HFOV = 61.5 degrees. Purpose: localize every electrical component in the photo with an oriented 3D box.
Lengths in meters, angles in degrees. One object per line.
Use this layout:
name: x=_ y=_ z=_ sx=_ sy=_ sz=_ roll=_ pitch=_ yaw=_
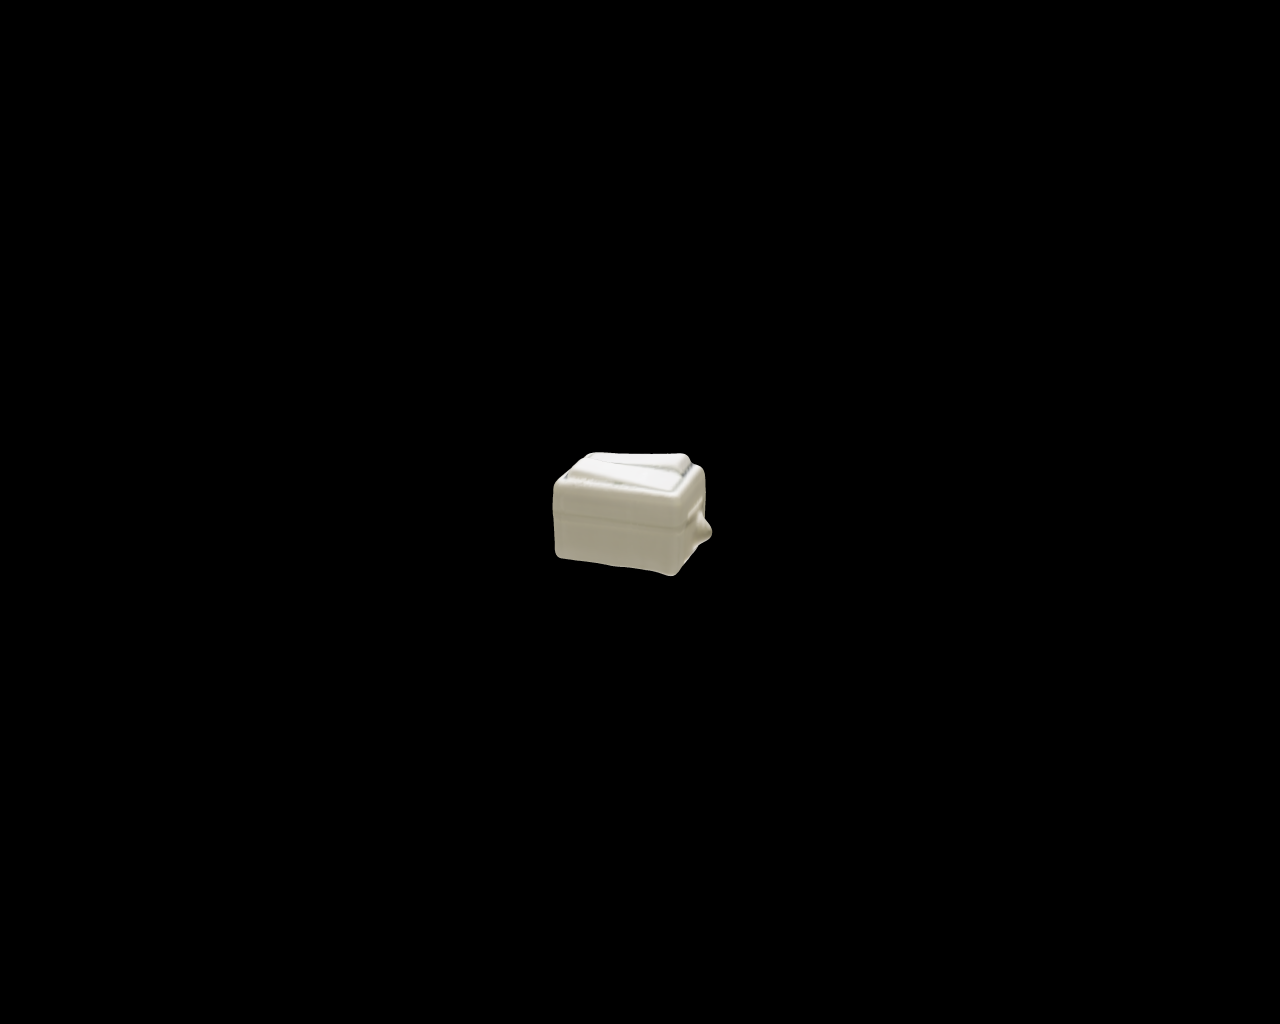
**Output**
electrical component: x=0.001 y=-0.003 z=0.650 sx=0.096 sy=0.061 sz=0.062 roll=8 pitch=24 yaw=18
